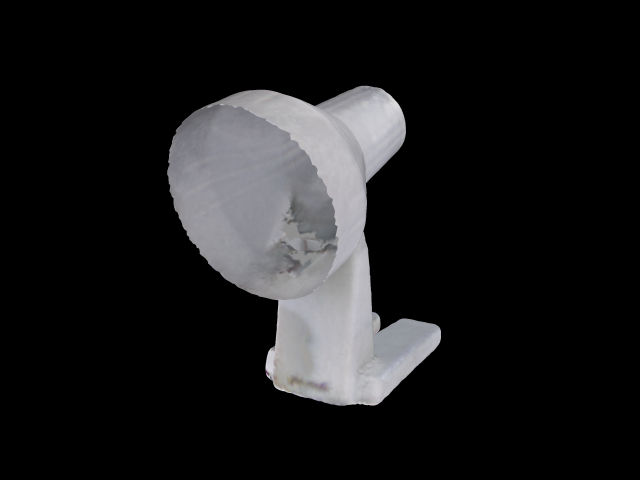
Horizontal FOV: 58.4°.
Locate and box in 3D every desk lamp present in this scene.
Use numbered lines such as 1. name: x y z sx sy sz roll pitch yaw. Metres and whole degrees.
1. desk lamp: 0.004 0.001 0.400 0.117 0.213 0.204 8 16 31
